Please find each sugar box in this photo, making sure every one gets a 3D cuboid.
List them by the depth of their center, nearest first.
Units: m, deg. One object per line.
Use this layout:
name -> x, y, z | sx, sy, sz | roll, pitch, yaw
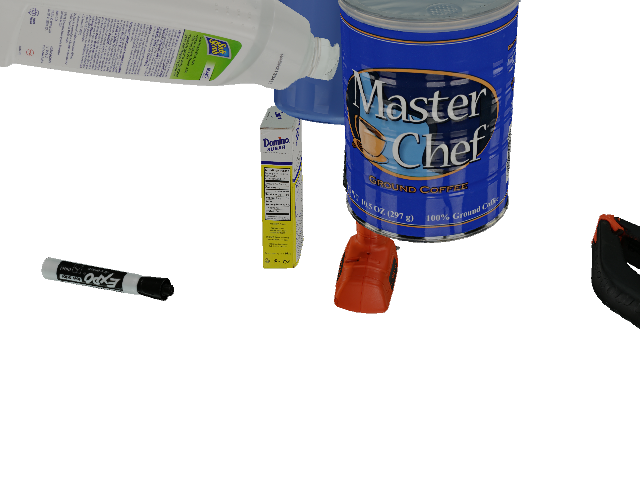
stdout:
sugar box -> -0.046, -0.064, 1.263 | 0.048, 0.176, 0.093 | 0, 23, 5

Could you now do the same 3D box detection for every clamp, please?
clamp -> 0.247, 0.045, 0.718 | 0.120, 0.039, 0.171 | -2, 45, -19

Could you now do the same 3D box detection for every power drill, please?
power drill -> 0.047, -0.029, 0.977 | 0.057, 0.188, 0.184 | 9, 32, 7

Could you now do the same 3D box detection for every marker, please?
marker -> -0.177, 0.032, 0.892 | 0.121, 0.020, 0.020 | 9, 3, 20

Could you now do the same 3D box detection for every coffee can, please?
coffee can -> 0.064, -0.085, 0.634 | 0.103, 0.140, 0.103 | -2, 33, 1

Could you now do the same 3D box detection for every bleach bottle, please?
bleach bottle -> -0.112, -0.152, 0.788 | 0.250, 0.068, 0.103 | 10, -28, -15

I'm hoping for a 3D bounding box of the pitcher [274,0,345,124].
pitcher -> 0.027, -0.222, 0.893 | 0.145, 0.243, 0.149 | 8, 18, 11
